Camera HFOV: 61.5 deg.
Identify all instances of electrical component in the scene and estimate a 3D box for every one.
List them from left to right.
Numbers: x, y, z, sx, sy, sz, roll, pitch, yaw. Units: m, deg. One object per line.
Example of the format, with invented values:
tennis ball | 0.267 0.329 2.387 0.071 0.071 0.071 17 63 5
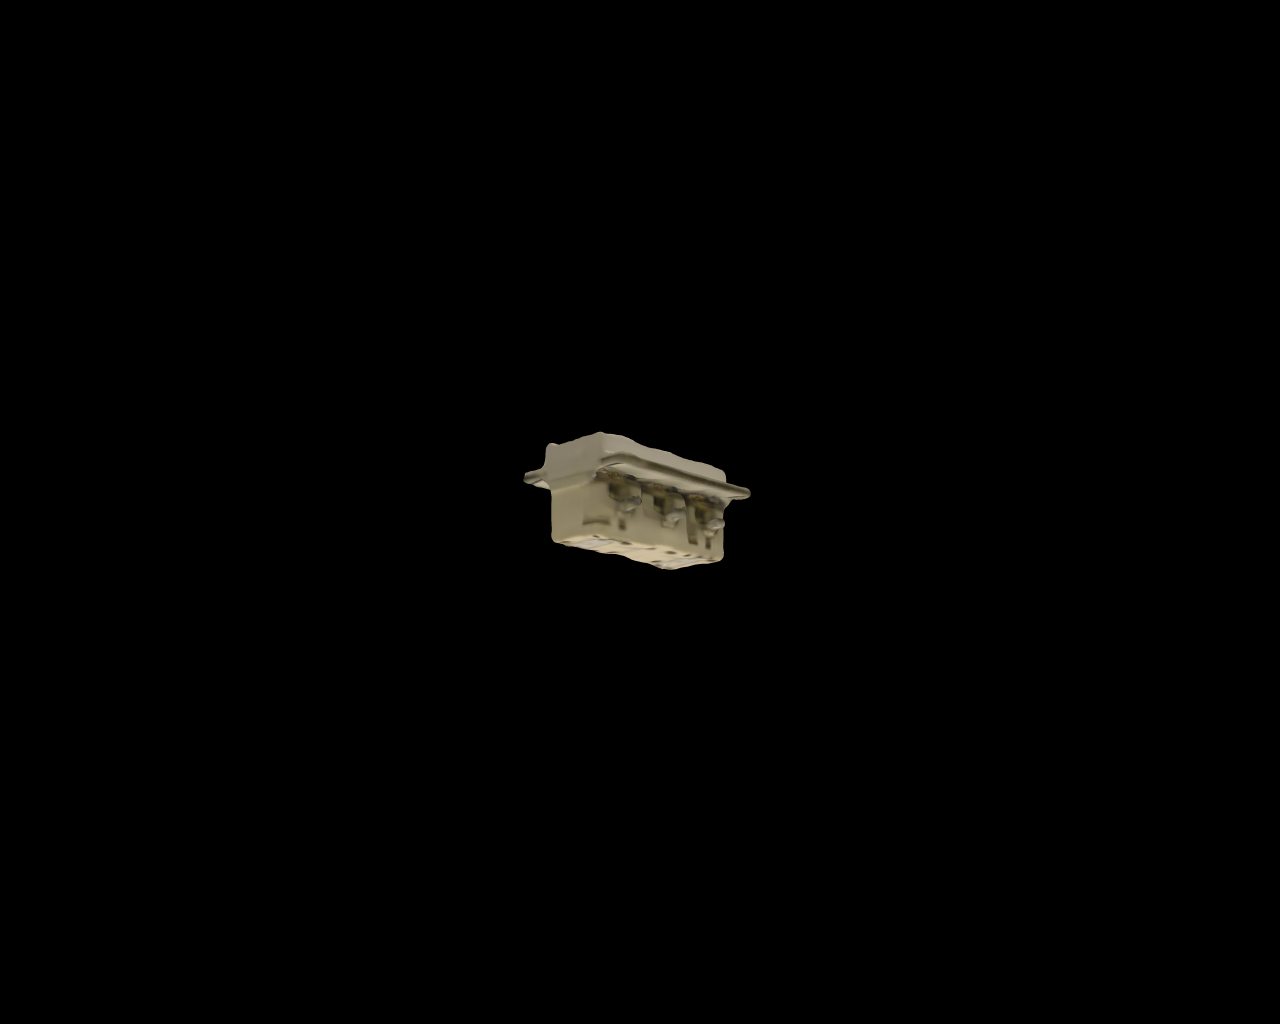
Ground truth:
electrical component | 0.001 -0.003 0.650 0.078 0.063 0.121 -11 -17 38
